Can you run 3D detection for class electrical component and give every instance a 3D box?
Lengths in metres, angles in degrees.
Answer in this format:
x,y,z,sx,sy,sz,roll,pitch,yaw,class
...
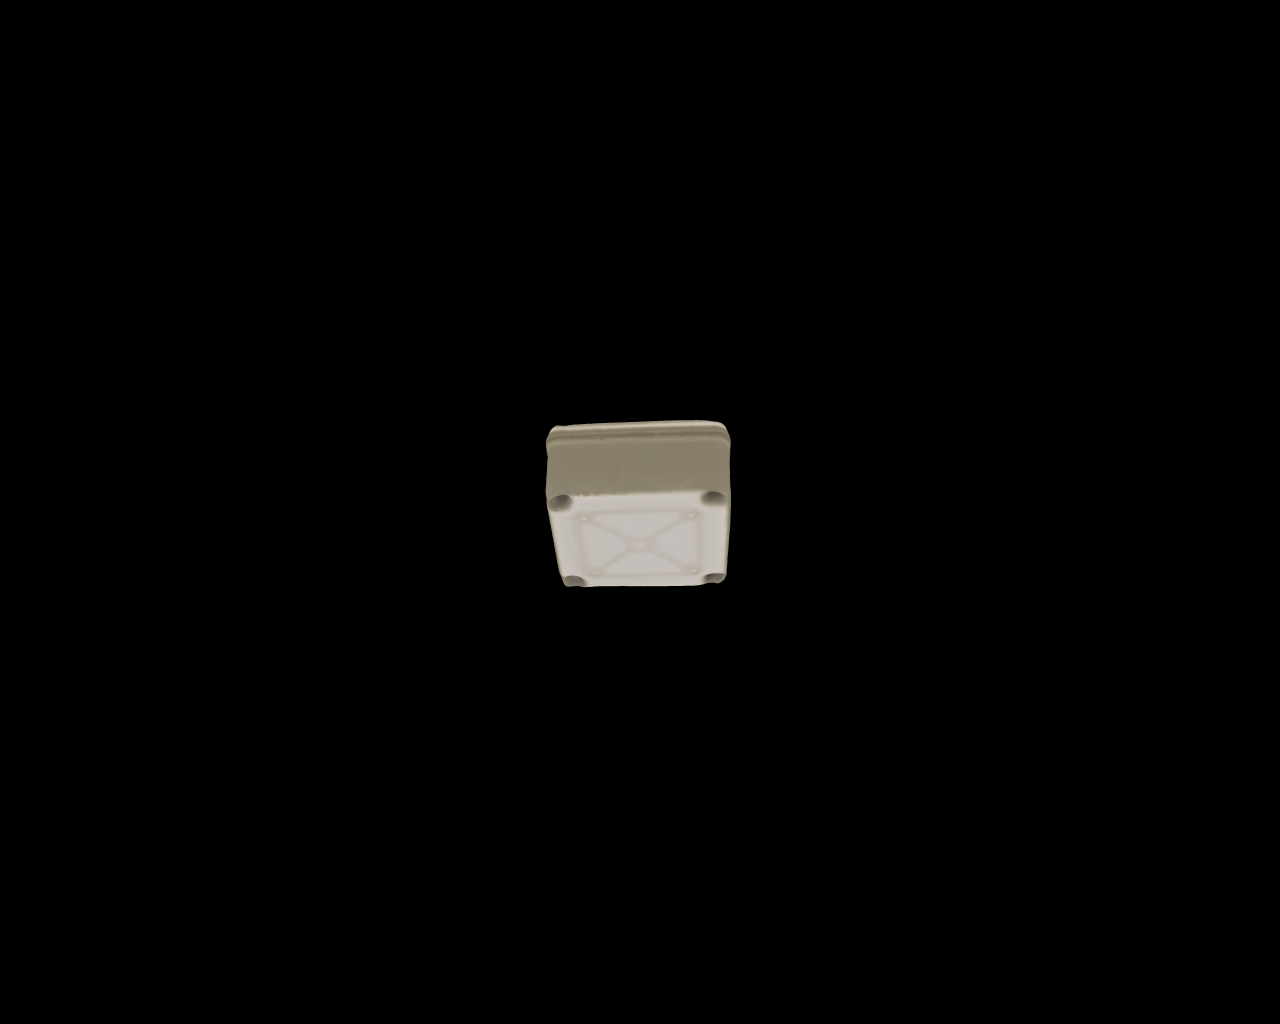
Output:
x,y,z,sx,sy,sz,roll,pitch,yaw,class
0.001,-0.003,0.650,0.109,0.056,0.108,-1,-34,2,electrical component
